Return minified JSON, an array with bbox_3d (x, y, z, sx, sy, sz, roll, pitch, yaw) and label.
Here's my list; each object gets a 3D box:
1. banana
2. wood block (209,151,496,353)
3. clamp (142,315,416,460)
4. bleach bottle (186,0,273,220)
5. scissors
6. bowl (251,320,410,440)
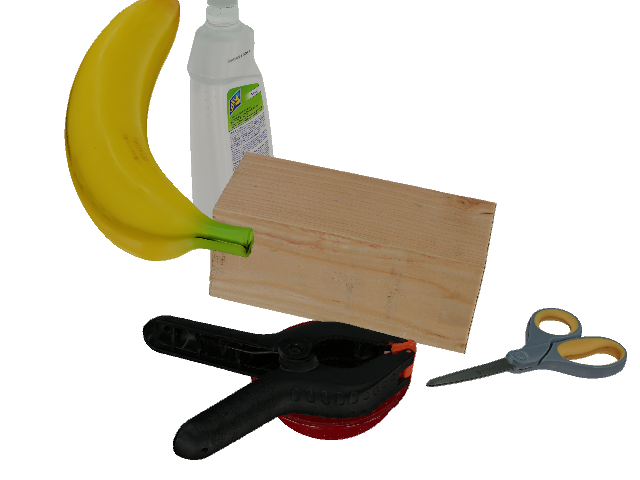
[{"bbox_3d":[-0.085,-0.053,0.498,0.069,0.037,0.198,-5,46,-16],"label":"banana"},{"bbox_3d":[0.025,0.008,0.842,0.206,0.090,0.090,12,36,8],"label":"wood block"},{"bbox_3d":[-0.021,0.086,0.646,0.171,0.039,0.120,-1,37,-9],"label":"clamp"},{"bbox_3d":[-0.089,-0.126,1.074,0.068,0.251,0.102,20,40,24],"label":"bleach bottle"},{"bbox_3d":[0.163,0.089,0.895,0.201,0.016,0.096,1,31,-21],"label":"scissors"},{"bbox_3d":[0.011,0.151,1.085,0.162,0.055,0.162,-1,35,1],"label":"bowl"}]
